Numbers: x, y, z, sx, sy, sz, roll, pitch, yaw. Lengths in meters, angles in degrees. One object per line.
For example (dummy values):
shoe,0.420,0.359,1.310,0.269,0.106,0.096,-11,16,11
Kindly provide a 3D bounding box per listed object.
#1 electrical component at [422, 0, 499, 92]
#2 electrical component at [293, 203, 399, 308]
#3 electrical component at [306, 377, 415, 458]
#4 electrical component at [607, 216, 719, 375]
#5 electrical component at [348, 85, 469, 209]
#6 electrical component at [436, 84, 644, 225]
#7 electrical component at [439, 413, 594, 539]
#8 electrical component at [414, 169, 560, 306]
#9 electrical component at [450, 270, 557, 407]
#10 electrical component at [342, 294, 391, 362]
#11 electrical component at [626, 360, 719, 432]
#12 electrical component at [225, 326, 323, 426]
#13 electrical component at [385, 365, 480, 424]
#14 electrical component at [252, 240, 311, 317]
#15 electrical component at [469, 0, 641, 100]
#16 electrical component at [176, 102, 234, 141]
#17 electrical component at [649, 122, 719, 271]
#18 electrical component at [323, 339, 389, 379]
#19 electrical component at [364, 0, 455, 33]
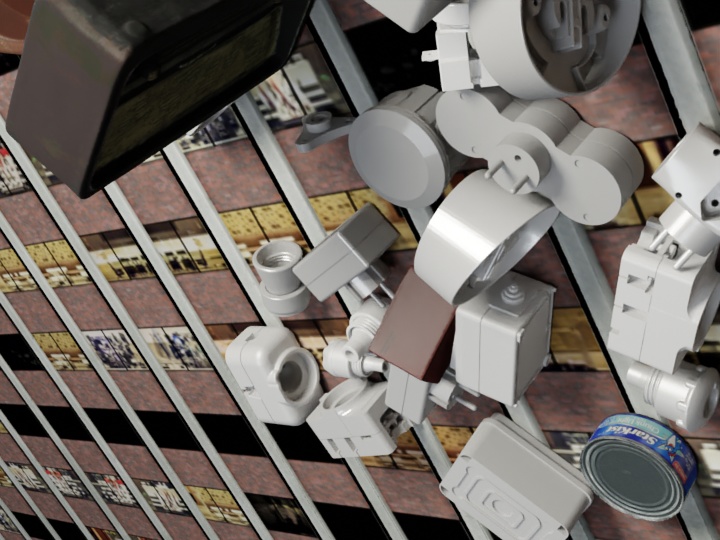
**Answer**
electrical component,0.071,-0.148,0.679,0.066,0.048,0.055,-5,121,9
electrical component,0.000,0.000,0.886,0.075,0.047,0.083,48,143,-4
electrical component,-0.001,0.138,1.015,0.089,0.050,0.055,-15,114,49
electrical component,0.205,0.019,0.713,0.056,0.050,0.089,23,138,26
electrical component,0.036,-0.088,0.767,0.080,0.051,0.080,25,138,24
electrical component,0.108,-0.074,0.696,0.138,0.073,0.052,33,141,15
electrical component,0.136,0.187,0.928,0.113,0.057,0.078,36,142,11
electrical component,0.087,-0.020,0.750,0.064,0.099,0.099,36,142,22
electrical component,0.107,0.044,0.817,0.061,0.061,0.096,22,137,27
electrical component,0.009,0.053,0.916,0.043,0.062,0.043,25,138,24
electrical component,0.221,0.084,0.765,0.062,0.048,0.048,22,138,38
electrical component,-0.080,0.103,1.051,0.059,0.053,0.095,-2,123,43
electrical component,0.068,0.093,0.910,0.076,0.047,0.083,29,140,21
electrical component,-0.069,0.008,0.960,0.045,0.045,0.055,18,135,31
electrical component,0.112,-0.146,0.609,0.064,0.099,0.099,-5,121,52
electrical component,-0.135,-0.148,0.867,0.059,0.053,0.095,50,142,-6
electrical component,0.209,-0.035,0.650,0.077,0.043,0.079,40,114,6
electrical component,-0.002,0.083,0.977,0.061,0.035,0.035,7,129,35
electrical component,0.025,-0.207,0.620,0.109,0.108,0.056,38,145,9
